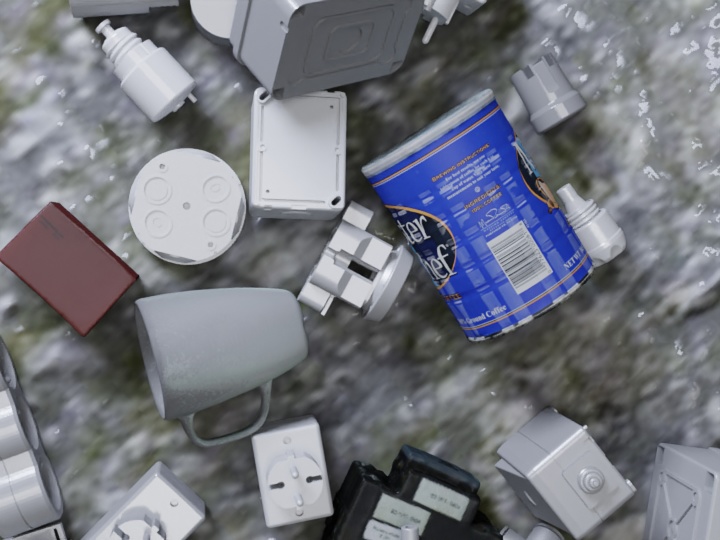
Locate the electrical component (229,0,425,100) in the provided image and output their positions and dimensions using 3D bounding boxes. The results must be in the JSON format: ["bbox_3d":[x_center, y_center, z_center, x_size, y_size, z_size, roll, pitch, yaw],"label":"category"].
[{"bbox_3d":[-0.022,-0.166,0.702,0.113,0.078,0.057,-20,58,-33],"label":"electrical component"}]

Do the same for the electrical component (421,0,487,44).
[{"bbox_3d":[0.053,-0.196,0.748,0.066,0.047,0.076,26,89,-8],"label":"electrical component"}]

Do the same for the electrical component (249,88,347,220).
[{"bbox_3d":[-0.044,-0.084,0.736,0.062,0.061,0.096,2,84,-8],"label":"electrical component"}]

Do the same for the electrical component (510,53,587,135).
[{"bbox_3d":[0.133,-0.126,0.768,0.040,0.040,0.046,-31,90,-6],"label":"electrical component"}]

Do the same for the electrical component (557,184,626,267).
[{"bbox_3d":[0.164,-0.035,0.778,0.035,0.035,0.061,-36,95,-5],"label":"electrical component"}]

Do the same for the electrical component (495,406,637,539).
[{"bbox_3d":[0.141,0.144,0.752,0.061,0.096,0.061,-39,97,-4],"label":"electrical component"}]

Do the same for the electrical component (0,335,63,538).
[{"bbox_3d":[-0.257,0.114,0.715,0.074,0.052,0.138,-20,95,-7],"label":"electrical component"}]

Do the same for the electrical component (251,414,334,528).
[{"bbox_3d":[-0.046,0.141,0.735,0.047,0.077,0.065,-10,94,-8],"label":"electrical component"}]

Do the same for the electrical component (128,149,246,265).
[{"bbox_3d":[-0.117,-0.043,0.729,0.080,0.051,0.080,0,93,-8],"label":"electrical component"}]

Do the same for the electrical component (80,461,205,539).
[{"bbox_3d":[-0.149,0.181,0.722,0.047,0.076,0.083,45,86,-8],"label":"electrical component"}]

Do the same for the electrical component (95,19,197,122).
[{"bbox_3d":[-0.147,-0.136,0.726,0.040,0.040,0.078,-44,97,-4],"label":"electrical component"}]

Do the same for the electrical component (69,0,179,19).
[{"bbox_3d":[-0.153,-0.194,0.721,0.081,0.043,0.043,-6,93,-8],"label":"electrical component"}]

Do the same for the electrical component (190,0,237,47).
[{"bbox_3d":[-0.055,-0.209,0.719,0.138,0.074,0.052,-42,97,-4],"label":"electrical component"}]

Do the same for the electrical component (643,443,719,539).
[{"bbox_3d":[0.247,0.187,0.763,0.056,0.109,0.108,9,91,-6],"label":"electrical component"}]

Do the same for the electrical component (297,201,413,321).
[{"bbox_3d":[0.000,0.000,0.745,0.057,0.058,0.078,28,89,-5],"label":"electrical component"}]

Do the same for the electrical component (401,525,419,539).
[{"bbox_3d":[0.034,0.200,0.713,0.035,0.035,0.061,-2,91,-8],"label":"electrical component"}]

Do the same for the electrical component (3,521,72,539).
[{"bbox_3d":[-0.249,0.227,0.716,0.121,0.063,0.078,-16,94,-7],"label":"electrical component"}]
